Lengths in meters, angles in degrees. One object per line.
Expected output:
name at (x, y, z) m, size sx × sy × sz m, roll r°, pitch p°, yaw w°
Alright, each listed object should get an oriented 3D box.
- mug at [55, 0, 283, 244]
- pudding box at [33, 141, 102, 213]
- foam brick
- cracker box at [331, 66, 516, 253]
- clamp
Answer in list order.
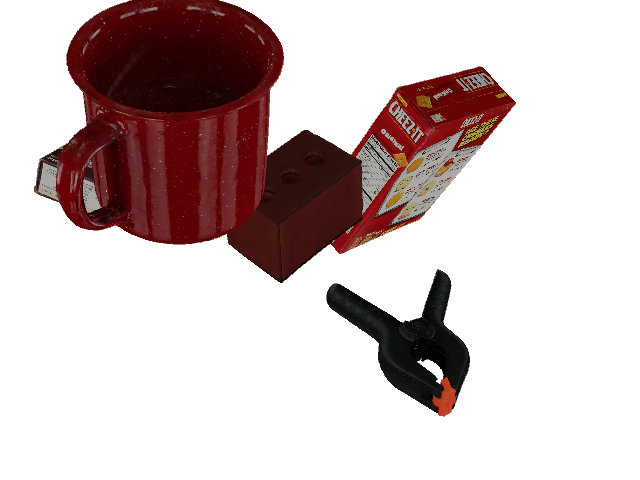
mug at (-0.072, -0.046, 0.480) m, size 0.093 × 0.081 × 0.117 m, roll 28°, pitch 49°, yaw 21°
pudding box at (-0.182, -0.051, 0.948) m, size 0.113 × 0.039 × 0.090 m, roll 20°, pitch 23°, yaw 7°
foam brick at (-0.017, -0.023, 0.679) m, size 0.053 × 0.051 × 0.078 m, roll 33°, pitch 56°, yaw 30°
cracker box at (0.101, -0.093, 1.222) m, size 0.163 × 0.072 × 0.214 m, roll -22°, pitch -24°, yaw -45°
clamp at (0.091, 0.083, 0.951) m, size 0.120 × 0.039 × 0.172 m, roll -18°, pitch 44°, yaw -17°
